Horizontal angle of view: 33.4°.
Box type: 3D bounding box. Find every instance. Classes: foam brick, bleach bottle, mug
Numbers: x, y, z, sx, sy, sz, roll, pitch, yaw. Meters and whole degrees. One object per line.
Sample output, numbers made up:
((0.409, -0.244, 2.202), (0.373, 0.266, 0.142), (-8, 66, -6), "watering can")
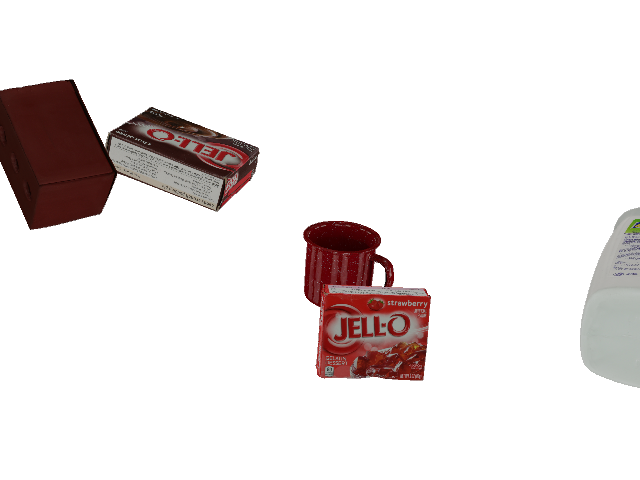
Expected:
((-0.173, -0.055, 0.687), (0.051, 0.078, 0.053), (-16, -24, -32), "foam brick")
((0.246, 0.023, 0.739), (0.103, 0.068, 0.250), (9, 21, 20), "bleach bottle")
((0.034, 0.034, 1.274), (0.117, 0.081, 0.093), (15, 26, 22), "mug")

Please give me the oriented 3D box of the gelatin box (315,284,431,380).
((0.043, 0.076, 0.877), (0.089, 0.073, 0.030), (3, 13, -5), "gelatin box")

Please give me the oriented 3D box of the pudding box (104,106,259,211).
((-0.121, -0.073, 0.936), (0.113, 0.039, 0.090), (19, 24, 8), "pudding box")
